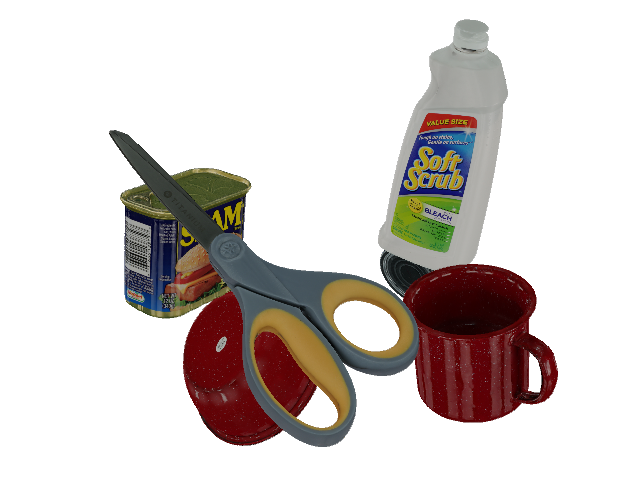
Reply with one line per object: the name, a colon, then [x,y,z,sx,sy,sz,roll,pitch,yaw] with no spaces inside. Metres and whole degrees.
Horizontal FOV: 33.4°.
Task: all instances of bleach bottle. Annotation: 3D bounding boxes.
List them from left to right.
bleach bottle: [0.118,-0.091,1.016,0.103,0.251,0.068,23,40,23]

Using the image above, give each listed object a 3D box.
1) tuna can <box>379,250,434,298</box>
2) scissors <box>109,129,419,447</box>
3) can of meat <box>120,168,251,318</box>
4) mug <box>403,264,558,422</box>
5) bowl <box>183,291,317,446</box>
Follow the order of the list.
tuna can: [0.111,0.032,1.225,0.086,0.086,0.033,0,35,47]
scissors: [-0.025,0.007,0.531,0.096,0.202,0.016,-19,-27,-19]
can of meat: [-0.100,0.001,0.790,0.058,0.084,0.101,19,26,30]
mug: [0.117,0.078,0.757,0.117,0.081,0.093,20,40,38]
bowl: [-0.072,0.100,0.964,0.162,0.162,0.055,0,-22,42]
